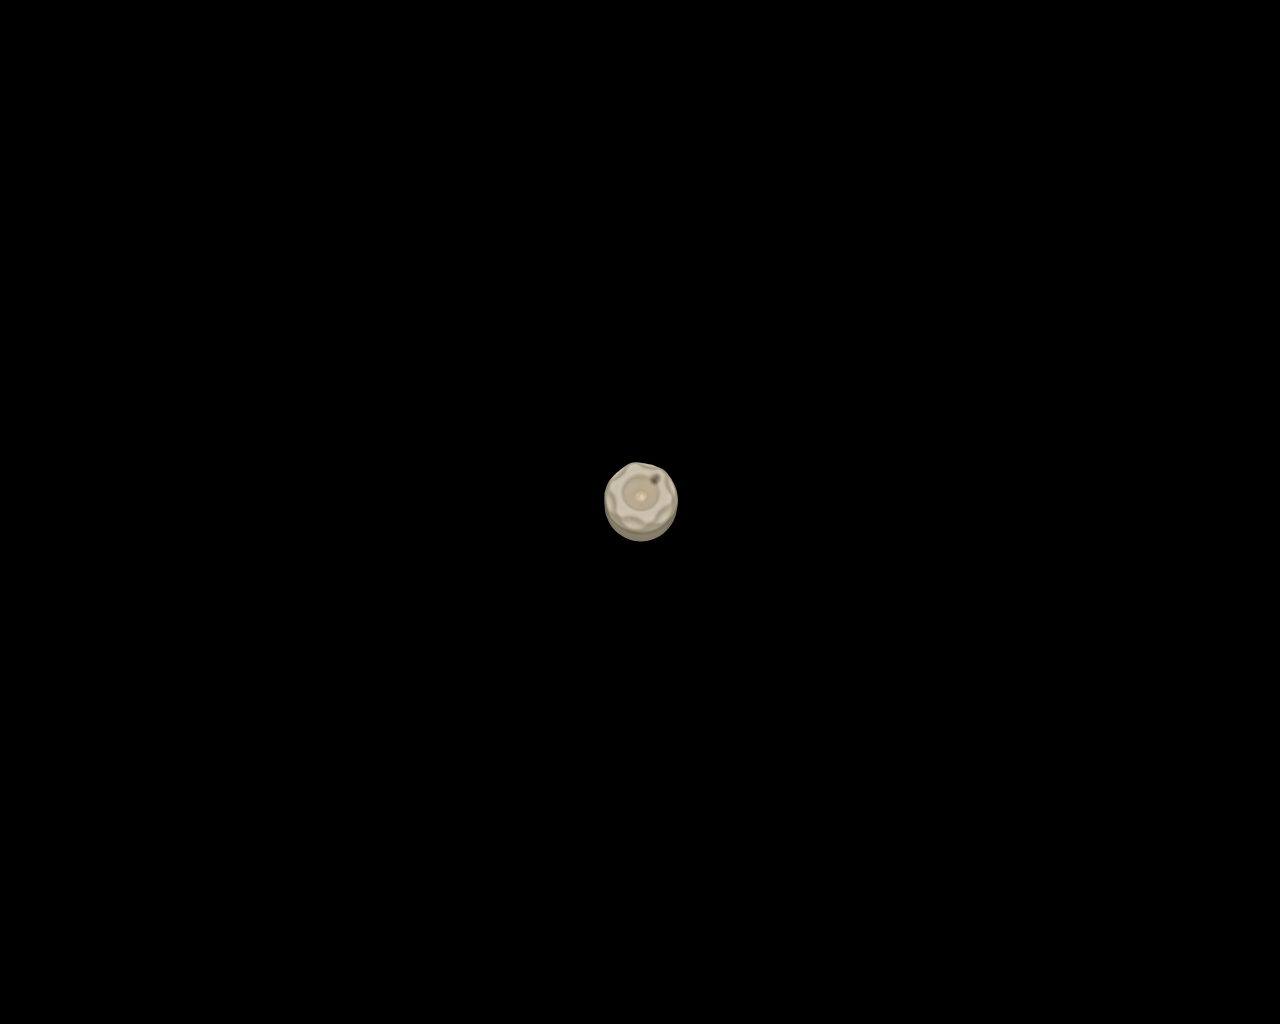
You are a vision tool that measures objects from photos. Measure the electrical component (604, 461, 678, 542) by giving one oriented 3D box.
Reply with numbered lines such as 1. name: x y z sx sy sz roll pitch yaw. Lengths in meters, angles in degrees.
1. electrical component: 0.001 -0.003 0.650 0.043 0.043 0.062 0 -17 0
